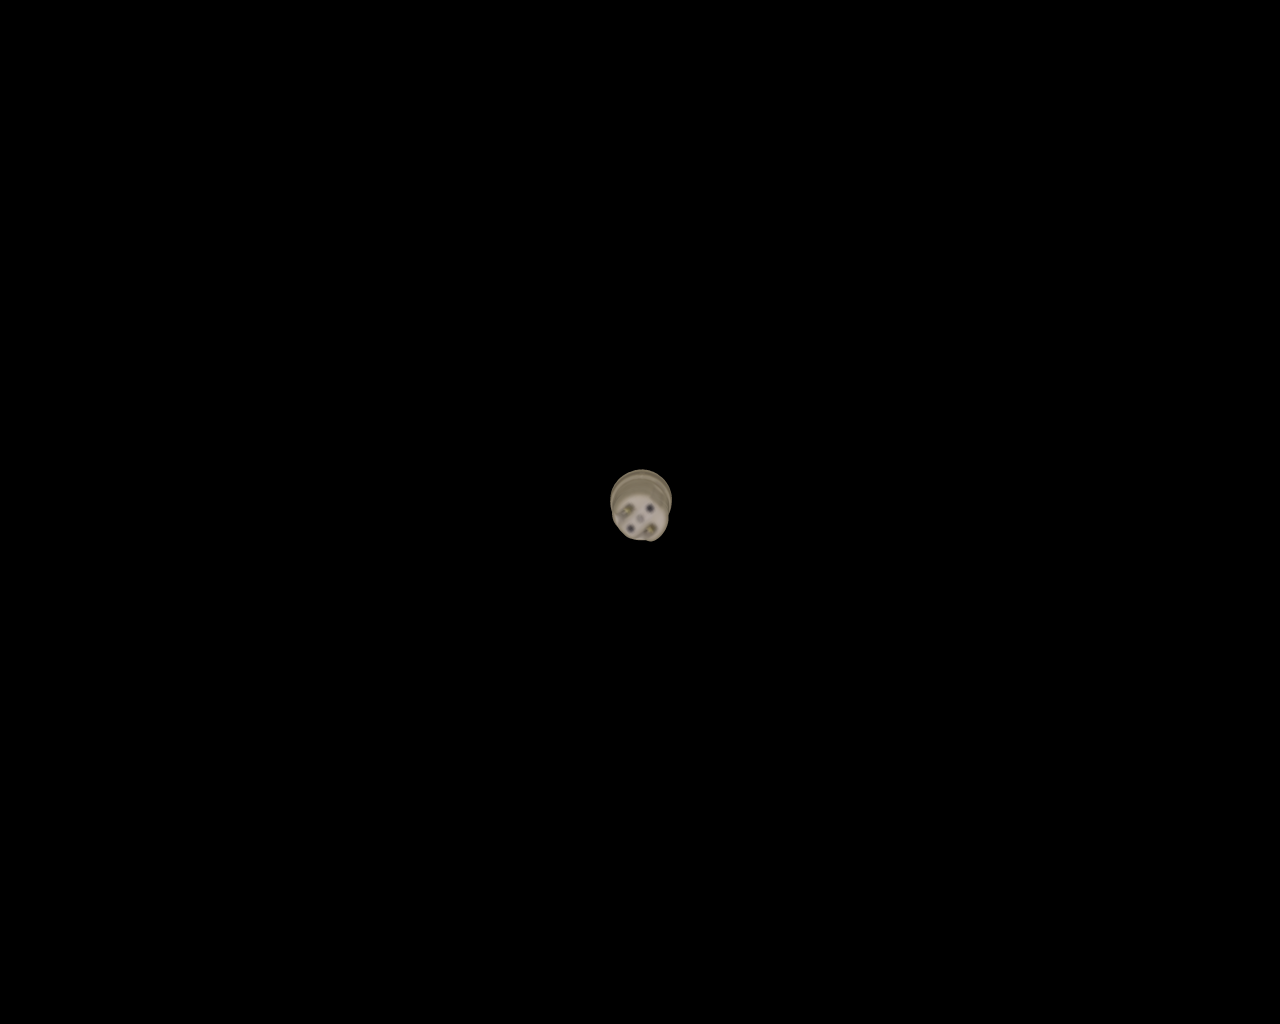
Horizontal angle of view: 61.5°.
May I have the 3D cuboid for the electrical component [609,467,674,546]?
[{"bbox_3d":[0.001,-0.003,0.650,0.040,0.040,0.046,0,16,0],"label":"electrical component"}]
